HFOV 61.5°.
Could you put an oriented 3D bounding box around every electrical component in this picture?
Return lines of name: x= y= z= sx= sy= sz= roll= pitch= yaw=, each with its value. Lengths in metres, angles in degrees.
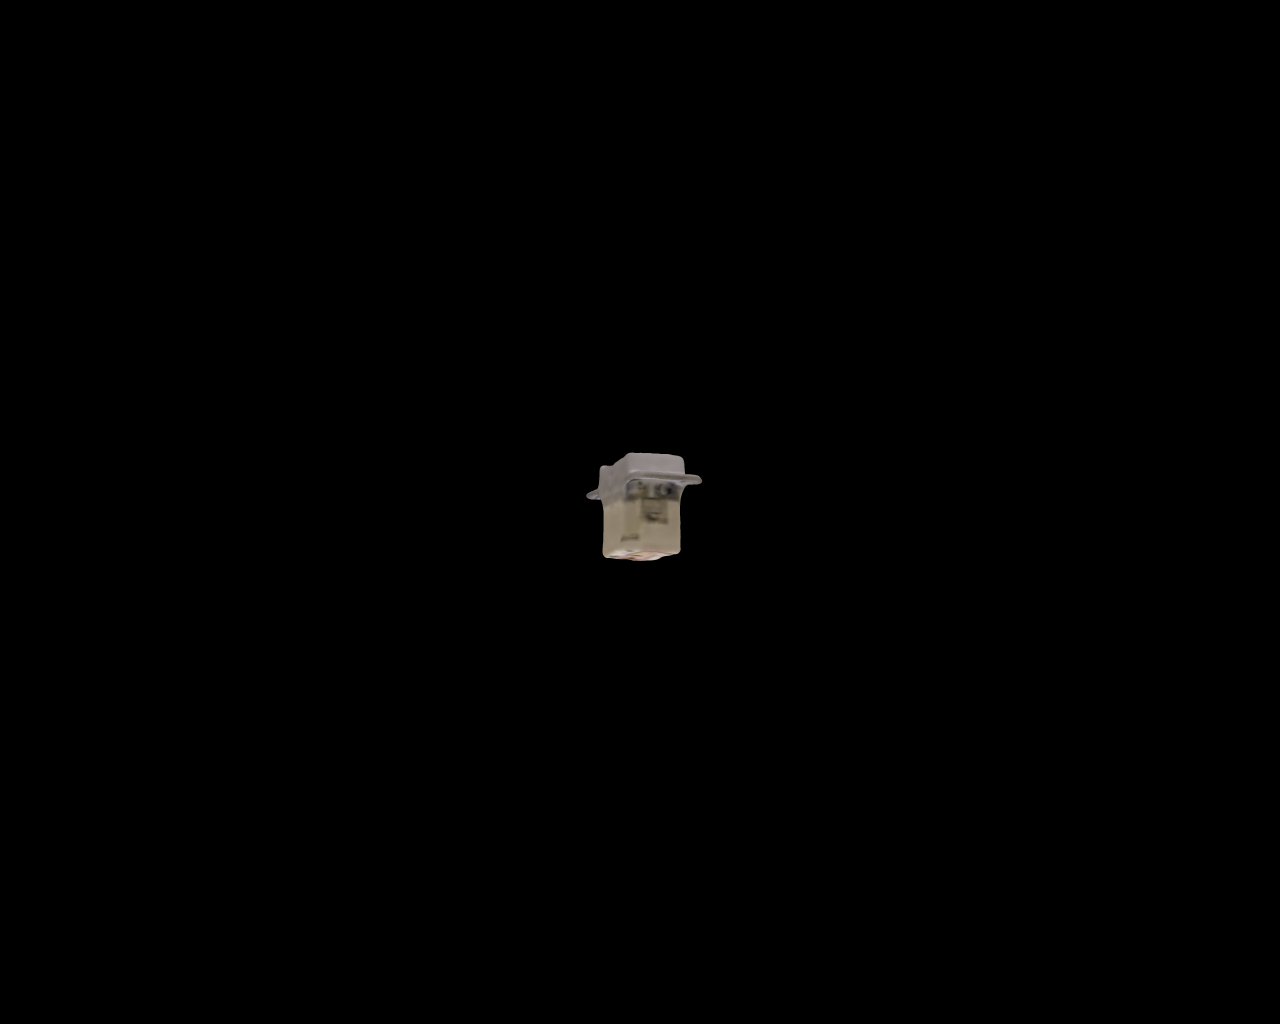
electrical component: x=0.001 y=-0.003 z=0.650 sx=0.042 sy=0.063 sz=0.081 roll=4 pitch=-10 yaw=-23
